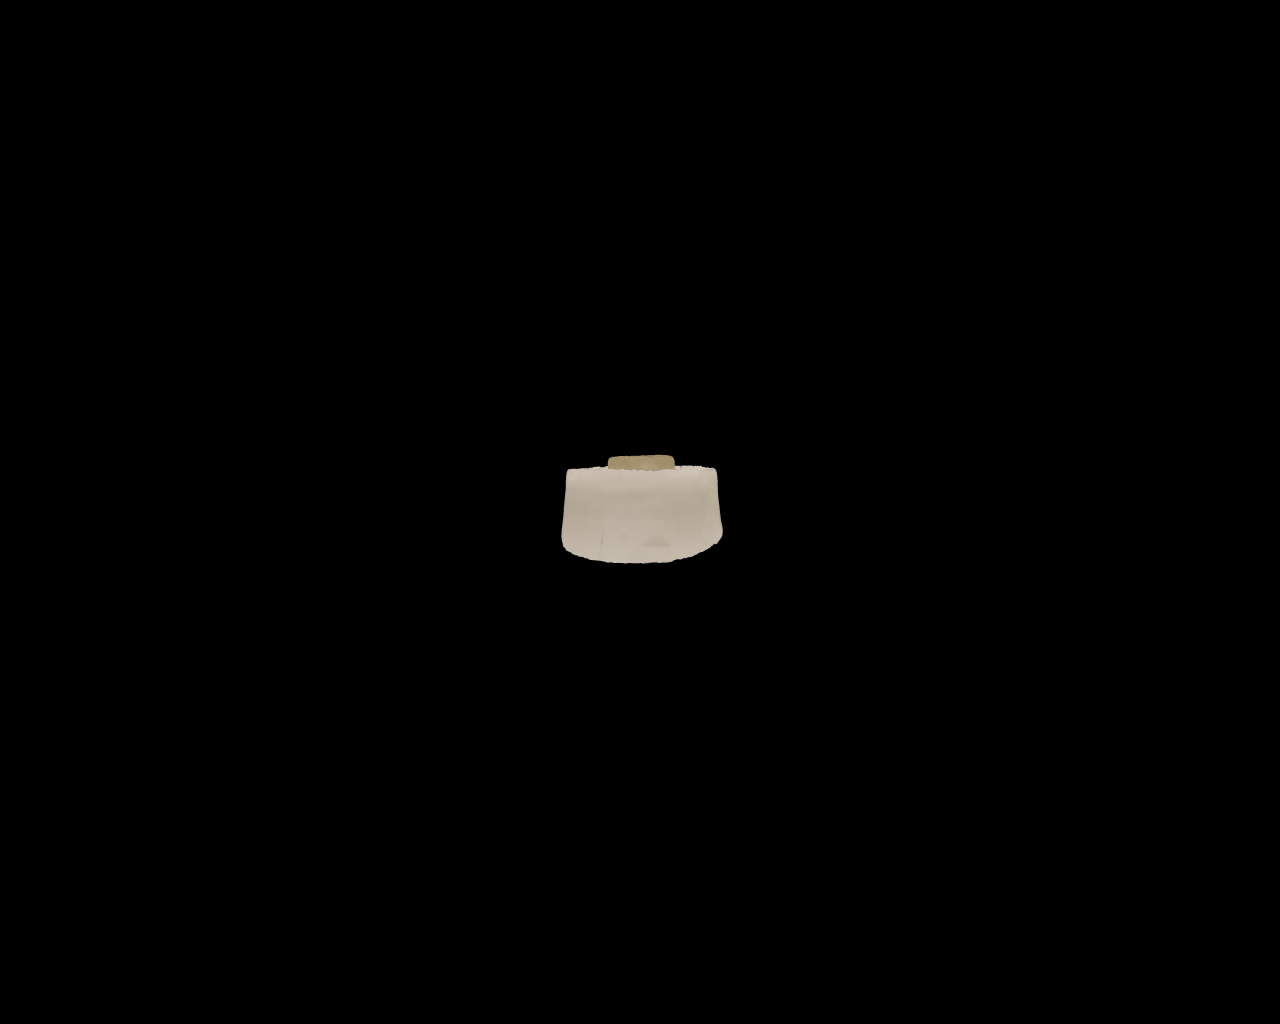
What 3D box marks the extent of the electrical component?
[{"bbox_3d":[0.001,-0.003,0.650,0.099,0.064,0.099,0,4,0],"label":"electrical component"}]
